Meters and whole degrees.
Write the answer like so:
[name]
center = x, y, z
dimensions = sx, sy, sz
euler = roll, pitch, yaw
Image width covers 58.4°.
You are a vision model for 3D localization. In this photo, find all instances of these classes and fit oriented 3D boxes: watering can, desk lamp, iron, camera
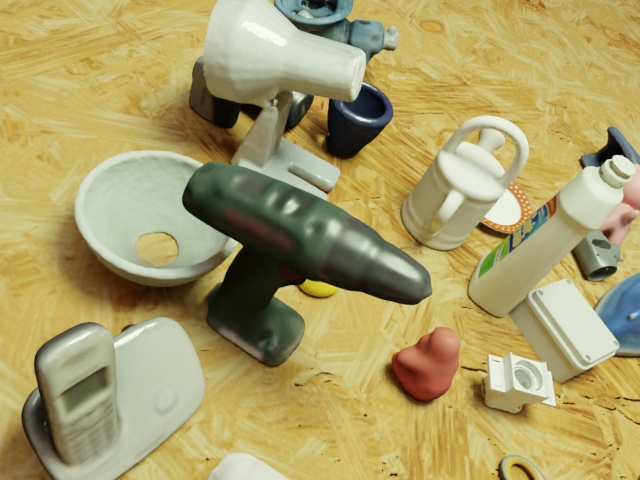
[watering can]
center = 0.191, -0.086, 0.744
dimensions = 0.101, 0.194, 0.173
euler = 18, 49, -10
[desk lamp]
center = -0.044, -0.165, 0.689
dimensions = 0.203, 0.213, 0.118
euler = 27, 48, -2
[iron]
center = 0.484, 0.077, 0.781
dimensions = 0.259, 0.141, 0.118
euler = -14, 61, -32
[camera]
center = -0.083, -0.216, 0.786
dimensions = 0.136, 0.100, 0.143
euler = 36, 49, 6

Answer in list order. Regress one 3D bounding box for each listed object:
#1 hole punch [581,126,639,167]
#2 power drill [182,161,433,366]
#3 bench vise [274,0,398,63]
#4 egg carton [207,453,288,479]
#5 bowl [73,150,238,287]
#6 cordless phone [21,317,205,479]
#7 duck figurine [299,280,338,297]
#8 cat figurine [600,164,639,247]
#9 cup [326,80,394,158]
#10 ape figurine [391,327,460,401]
[hole punch]
center = 0.533, -0.136, 1.004
dimensions = 0.101, 0.091, 0.108
euler = 3, 53, -22
[power drill]
center = -0.032, 0.032, 0.544
dimensions = 0.229, 0.208, 0.076
euler = 33, 48, 3
[bench vise]
center = 0.030, -0.370, 0.877
dimensions = 0.208, 0.219, 0.121
euler = 5, 52, -20
[egg carton]
center = -0.041, 0.252, 0.462
dimensions = 0.150, 0.069, 0.107
euler = 34, 48, 4
[bowl]
center = -0.170, -0.012, 0.606
dimensions = 0.168, 0.074, 0.167
euler = 12, 50, -15
[cordless phone]
center = -0.153, 0.107, 0.447
dimensions = 0.094, 0.185, 0.148
euler = 43, 50, 12
[duck figurine]
center = 0.006, 0.002, 0.666
dimensions = 0.078, 0.086, 0.104
euler = 6, 52, -19
[cat figurine]
center = 0.490, -0.060, 0.907
dimensions = 0.067, 0.117, 0.128
euler = 36, 48, 6
[cup]
center = 0.036, -0.172, 0.809
dimensions = 0.092, 0.095, 0.117
euler = -29, 70, -37
[ape figurine]
center = 0.122, 0.125, 0.617
dimensions = 0.078, 0.092, 0.076
euler = 10, 51, -16
